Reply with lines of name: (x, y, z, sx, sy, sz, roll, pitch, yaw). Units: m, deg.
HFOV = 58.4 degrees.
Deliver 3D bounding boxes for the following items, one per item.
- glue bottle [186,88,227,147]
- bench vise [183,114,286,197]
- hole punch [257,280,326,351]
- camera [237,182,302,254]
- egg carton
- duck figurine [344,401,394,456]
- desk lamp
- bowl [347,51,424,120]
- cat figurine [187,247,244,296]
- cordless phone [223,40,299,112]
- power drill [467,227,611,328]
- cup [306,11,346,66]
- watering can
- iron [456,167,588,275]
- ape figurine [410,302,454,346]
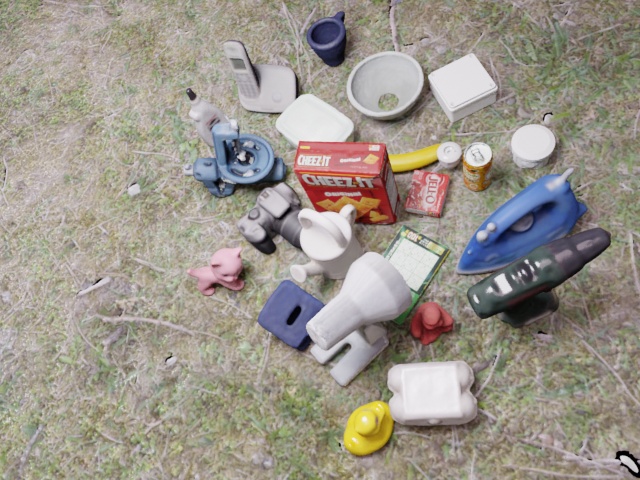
glue bottle: (-0.259, -0.284, 1.286, 0.037, 0.173, 0.078, 32, 79, 25)
bench vise: (-0.194, -0.164, 1.191, 0.207, 0.220, 0.121, -24, 63, 4)
hole punch: (-0.049, 0.143, 1.094, 0.100, 0.091, 0.109, 28, 77, 24)
camera: (-0.078, -0.033, 1.172, 0.136, 0.101, 0.143, 40, 82, 26)
egg carton: (0.193, 0.266, 0.989, 0.150, 0.069, 0.107, -7, 66, 12)
duck figurine: (0.080, 0.322, 0.987, 0.077, 0.086, 0.104, 40, 82, 26)
desk lamp: (0.064, 0.140, 0.997, 0.203, 0.214, 0.117, -45, 64, -6)
bowl: (0.146, -0.324, 1.250, 0.167, 0.075, 0.167, -5, 66, 13)
cat figurine: (-0.205, 0.058, 1.157, 0.127, 0.118, 0.067, -12, 65, 10)
cordless phone: (-0.132, -0.371, 1.282, 0.147, 0.185, 0.094, 5, 69, 17)
power drill: (0.356, 0.072, 0.951, 0.229, 0.209, 0.075, -27, 63, 3)
cup: (0.030, -0.462, 1.329, 0.091, 0.095, 0.118, 26, 76, 23)
watering can: (0.012, 0.005, 1.079, 0.100, 0.194, 0.173, 8, 70, 18)
iron: (0.353, -0.033, 1.033, 0.258, 0.142, 0.118, -34, 63, -1)
ape figurine: (0.199, 0.143, 1.027, 0.077, 0.092, 0.076, 1, 68, 16)
